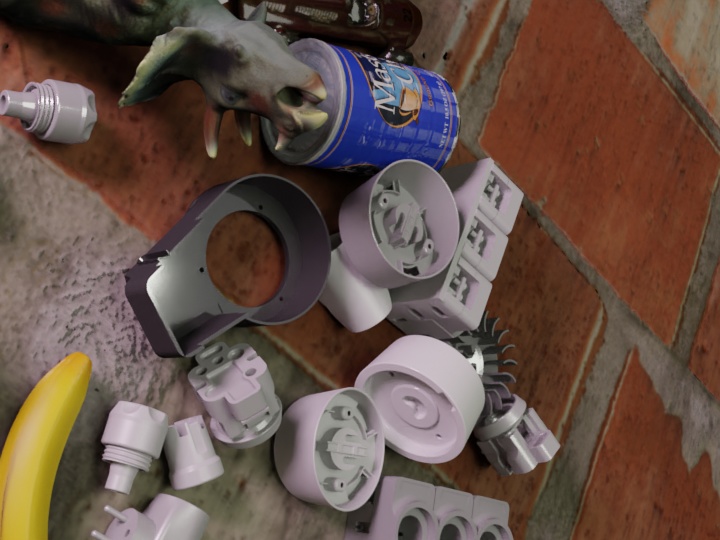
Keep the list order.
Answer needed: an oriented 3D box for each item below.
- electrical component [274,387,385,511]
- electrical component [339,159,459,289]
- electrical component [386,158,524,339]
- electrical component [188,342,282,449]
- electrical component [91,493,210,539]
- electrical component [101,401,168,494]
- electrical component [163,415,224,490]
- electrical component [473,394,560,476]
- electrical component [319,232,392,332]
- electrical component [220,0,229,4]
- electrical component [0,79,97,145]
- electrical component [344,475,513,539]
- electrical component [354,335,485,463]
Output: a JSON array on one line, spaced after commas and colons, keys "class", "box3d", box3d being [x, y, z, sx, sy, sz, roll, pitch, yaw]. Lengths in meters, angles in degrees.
[{"class": "electrical component", "box3d": [-0.020, 0.146, 0.881, 0.099, 0.064, 0.099, 7, 80, -42]}, {"class": "electrical component", "box3d": [0.032, -0.036, 0.898, 0.099, 0.064, 0.099, 25, 53, -39]}, {"class": "electrical component", "box3d": [0.082, -0.018, 0.981, 0.062, 0.089, 0.150, 40, 60, -32]}, {"class": "electrical component", "box3d": [-0.092, 0.098, 0.820, 0.058, 0.078, 0.057, -29, 126, -16]}, {"class": "electrical component", "box3d": [-0.155, 0.195, 0.764, 0.079, 0.043, 0.077, 41, 59, -31]}, {"class": "electrical component", "box3d": [-0.164, 0.127, 0.766, 0.043, 0.043, 0.062, 29, 67, -37]}, {"class": "electrical component", "box3d": [-0.127, 0.136, 0.802, 0.040, 0.040, 0.046, -18, 90, -43]}, {"class": "electrical component", "box3d": [0.143, 0.156, 1.023, 0.058, 0.078, 0.057, -44, 104, -37]}, {"class": "electrical component", "box3d": [0.000, 0.000, 0.933, 0.079, 0.044, 0.077, -46, 114, -37]}, {"class": "electrical component", "box3d": [-0.136, -0.235, 0.836, 0.080, 0.051, 0.080, 7, 79, -42]}, {"class": "electrical component", "box3d": [-0.219, -0.111, 0.748, 0.062, 0.043, 0.043, 5, 81, -41]}, {"class": "electrical component", "box3d": [0.063, 0.237, 0.947, 0.150, 0.062, 0.089, 22, 70, -39]}, {"class": "electrical component", "box3d": [0.056, 0.106, 0.932, 0.060, 0.108, 0.108, -46, 115, -43]}]
